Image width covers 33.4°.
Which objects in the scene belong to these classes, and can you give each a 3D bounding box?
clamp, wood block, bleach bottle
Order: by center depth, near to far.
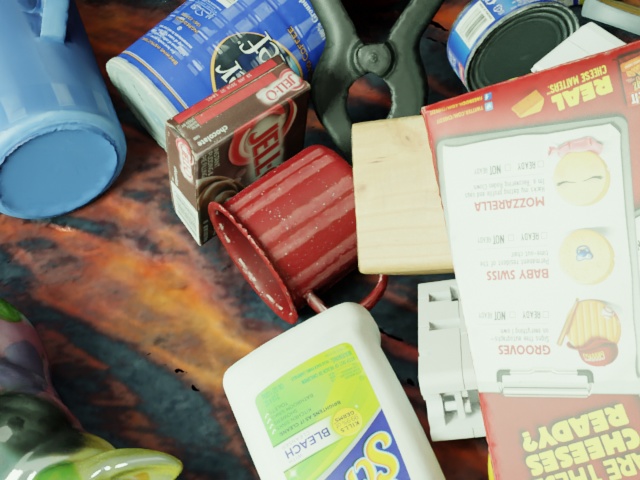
[{"bbox_3d":[0.038,0.160,0.576,0.102,0.068,0.251,-29,58,-2],"label":"bleach bottle"},{"bbox_3d":[0.131,-0.029,0.609,0.206,0.090,0.090,-5,85,28],"label":"wood block"},{"bbox_3d":[0.045,-0.128,0.714,0.120,0.171,0.039,-4,13,9],"label":"clamp"}]

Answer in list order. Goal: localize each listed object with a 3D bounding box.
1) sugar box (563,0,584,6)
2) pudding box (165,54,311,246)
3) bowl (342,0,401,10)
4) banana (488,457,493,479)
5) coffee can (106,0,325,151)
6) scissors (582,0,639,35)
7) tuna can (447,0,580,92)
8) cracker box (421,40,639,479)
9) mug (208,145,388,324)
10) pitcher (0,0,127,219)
[{"bbox_3d":[0.200,-0.213,0.746,0.176,0.093,0.048,-5,57,12],"label":"sugar box"},{"bbox_3d":[-0.054,-0.057,0.696,0.090,0.113,0.039,-34,71,-21],"label":"pudding box"},{"bbox_3d":[0.037,-0.231,0.825,0.162,0.055,0.162,-7,57,11],"label":"bowl"},{"bbox_3d":[0.144,0.161,0.559,0.069,0.037,0.198,-32,56,-4],"label":"banana"},{"bbox_3d":[-0.065,-0.128,0.760,0.140,0.103,0.103,-42,58,-12],"label":"coffee can"},{"bbox_3d":[0.269,-0.127,0.712,0.201,0.016,0.096,18,20,-2],"label":"scissors"},{"bbox_3d":[0.130,-0.133,0.720,0.086,0.086,0.034,-26,54,-2],"label":"tuna can"},{"bbox_3d":[0.151,0.020,0.502,0.164,0.072,0.214,-14,84,32],"label":"cracker box"},{"bbox_3d":[-0.004,0.001,0.673,0.081,0.093,0.117,-36,64,-14],"label":"mug"},{"bbox_3d":[-0.227,-0.144,0.794,0.145,0.149,0.243,-27,59,-3],"label":"pitcher"}]
